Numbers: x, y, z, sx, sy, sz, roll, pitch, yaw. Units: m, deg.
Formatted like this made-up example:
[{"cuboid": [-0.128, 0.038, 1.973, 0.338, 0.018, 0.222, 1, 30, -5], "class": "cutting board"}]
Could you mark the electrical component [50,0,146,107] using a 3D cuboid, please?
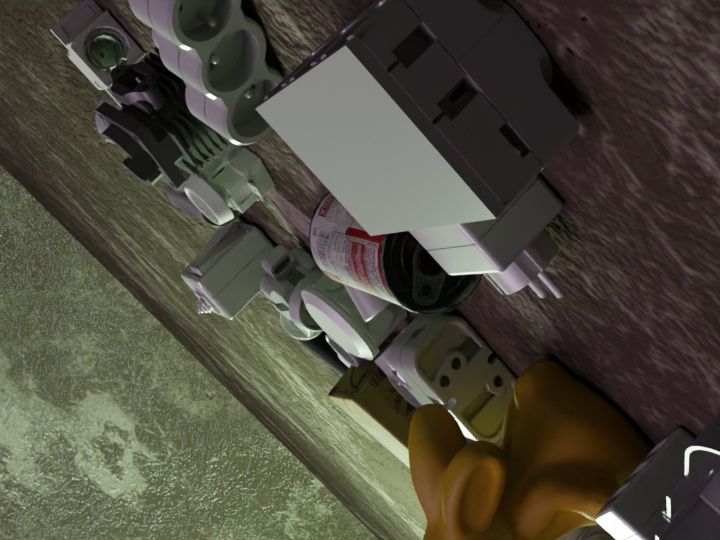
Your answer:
[{"cuboid": [-0.210, -0.176, 0.879, 0.081, 0.042, 0.064, 49, 167, -16], "class": "electrical component"}]

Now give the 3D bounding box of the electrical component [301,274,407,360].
[{"cuboid": [-0.005, 0.031, 0.879, 0.080, 0.051, 0.080, 41, 166, 13], "class": "electrical component"}]

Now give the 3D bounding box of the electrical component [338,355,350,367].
[{"cuboid": [0.004, 0.083, 1.033, 0.040, 0.040, 0.046, 54, 169, -34], "class": "electrical component"}]

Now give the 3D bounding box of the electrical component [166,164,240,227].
[{"cuboid": [-0.155, -0.082, 0.995, 0.077, 0.043, 0.079, 26, 157, 53], "class": "electrical component"}]

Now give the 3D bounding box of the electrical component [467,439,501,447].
[{"cuboid": [0.126, 0.141, 0.852, 0.099, 0.064, 0.099, 55, 173, 11], "class": "electrical component"}]

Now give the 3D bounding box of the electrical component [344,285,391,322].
[{"cuboid": [0.000, 0.000, 0.798, 0.065, 0.044, 0.044, 49, 166, 1], "class": "electrical component"}]

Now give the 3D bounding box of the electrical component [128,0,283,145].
[{"cuboid": [-0.099, -0.140, 0.643, 0.074, 0.052, 0.138, 36, 164, 31], "class": "electrical component"}]

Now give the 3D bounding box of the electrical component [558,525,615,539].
[{"cuboid": [0.174, 0.197, 0.795, 0.051, 0.080, 0.080, 37, 165, 9], "class": "electrical component"}]

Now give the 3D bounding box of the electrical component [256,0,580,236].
[{"cuboid": [0.021, -0.071, 0.481, 0.089, 0.061, 0.150, 47, 166, -12], "class": "electrical component"}]

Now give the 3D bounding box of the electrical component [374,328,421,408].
[{"cuboid": [0.056, 0.083, 0.870, 0.077, 0.044, 0.079, 44, 166, 2], "class": "electrical component"}]

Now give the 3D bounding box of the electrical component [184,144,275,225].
[{"cuboid": [-0.108, -0.070, 0.868, 0.066, 0.055, 0.048, 35, 163, 35], "class": "electrical component"}]

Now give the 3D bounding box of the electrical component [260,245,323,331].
[{"cuboid": [-0.048, 0.020, 0.957, 0.057, 0.058, 0.078, 33, 162, 48], "class": "electrical component"}]

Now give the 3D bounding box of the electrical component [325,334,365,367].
[{"cuboid": [-0.001, 0.056, 0.949, 0.040, 0.046, 0.040, 41, 166, 13], "class": "electrical component"}]

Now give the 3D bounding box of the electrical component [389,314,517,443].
[{"cuboid": [0.070, 0.079, 0.797, 0.095, 0.053, 0.059, 48, 166, -15], "class": "electrical component"}]

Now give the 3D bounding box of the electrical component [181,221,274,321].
[{"cuboid": [-0.131, 0.001, 1.056, 0.061, 0.096, 0.062, 51, 165, -24], "class": "electrical component"}]

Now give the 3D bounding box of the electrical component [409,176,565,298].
[{"cuboid": [0.072, -0.014, 0.534, 0.076, 0.047, 0.066, 47, 166, -11], "class": "electrical component"}]

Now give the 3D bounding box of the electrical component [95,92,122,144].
[{"cuboid": [-0.197, -0.132, 0.951, 0.047, 0.055, 0.055, 28, 159, 39], "class": "electrical component"}]

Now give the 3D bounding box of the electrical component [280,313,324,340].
[{"cuboid": [-0.055, 0.039, 1.061, 0.066, 0.048, 0.055, 40, 158, 18], "class": "electrical component"}]

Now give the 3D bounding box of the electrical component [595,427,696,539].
[{"cuboid": [0.189, 0.143, 0.619, 0.077, 0.065, 0.047, 42, 166, 13], "class": "electrical component"}]
